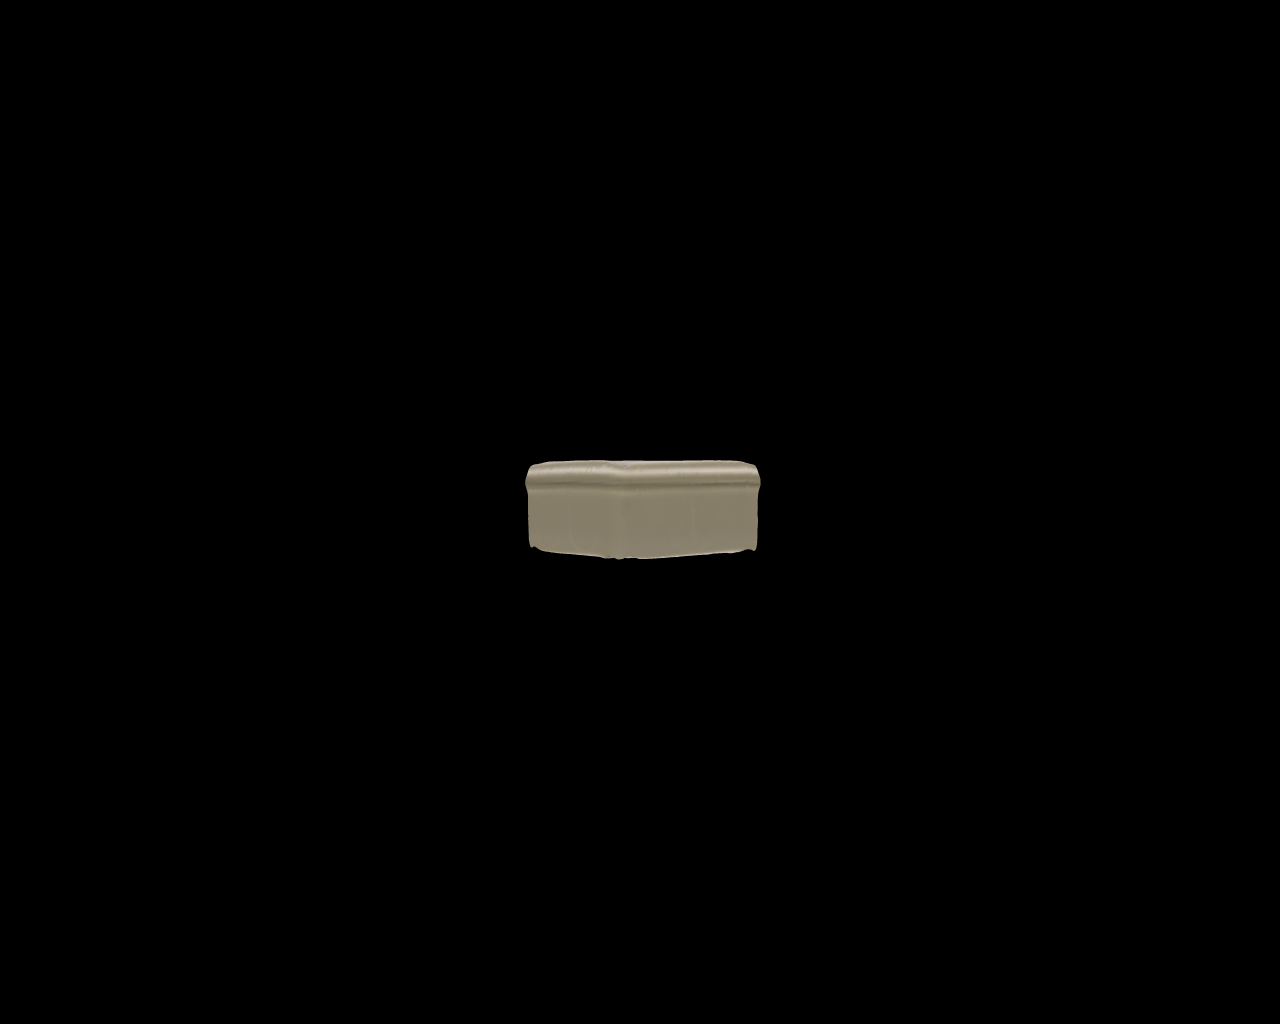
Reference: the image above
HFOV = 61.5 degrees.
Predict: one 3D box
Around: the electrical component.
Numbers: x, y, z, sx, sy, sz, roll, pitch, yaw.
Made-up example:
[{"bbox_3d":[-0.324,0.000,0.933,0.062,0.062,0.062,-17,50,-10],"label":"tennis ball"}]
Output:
[{"bbox_3d":[0.001,-0.003,0.650,0.109,0.056,0.108,-1,3,-34],"label":"electrical component"}]
